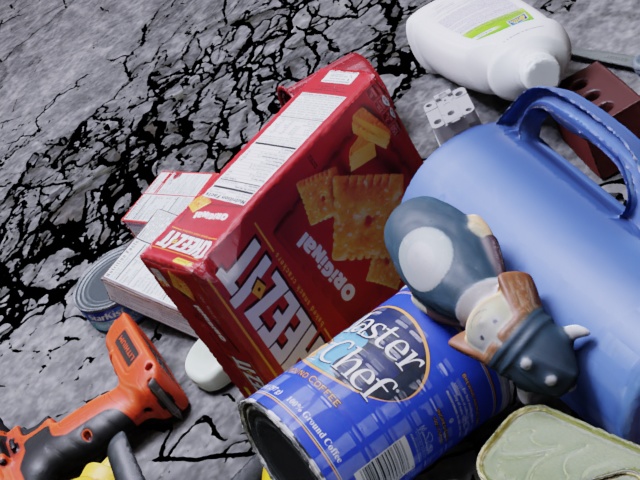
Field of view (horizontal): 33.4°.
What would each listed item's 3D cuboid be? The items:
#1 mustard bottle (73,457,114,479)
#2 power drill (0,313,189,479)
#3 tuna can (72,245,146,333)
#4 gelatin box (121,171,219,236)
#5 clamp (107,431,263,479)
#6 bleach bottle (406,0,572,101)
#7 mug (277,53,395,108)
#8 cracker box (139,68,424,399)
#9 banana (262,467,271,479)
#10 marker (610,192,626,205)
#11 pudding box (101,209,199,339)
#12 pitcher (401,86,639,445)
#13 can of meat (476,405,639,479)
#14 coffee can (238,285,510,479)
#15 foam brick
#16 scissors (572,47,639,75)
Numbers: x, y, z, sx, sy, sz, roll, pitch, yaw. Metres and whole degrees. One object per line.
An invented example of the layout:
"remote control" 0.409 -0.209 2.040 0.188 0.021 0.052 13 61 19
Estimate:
"mustard bottle" -0.184 0.229 0.743 0.096 0.058 0.191 4 47 31
"power drill" -0.211 0.145 0.870 0.187 0.057 0.185 -39 39 -7
"tuna can" -0.184 0.045 0.991 0.086 0.033 0.086 -20 36 15
"gelatin box" -0.142 -0.033 1.059 0.089 0.030 0.073 5 50 40
"clamp" -0.087 0.201 0.712 0.120 0.039 0.171 -5 50 2
"bleach bottle" 0.148 -0.165 0.926 0.102 0.068 0.251 -28 22 4
"mug" 0.016 -0.121 1.012 0.081 0.093 0.117 -31 -2 -9
"cracker box" -0.005 0.001 0.799 0.072 0.164 0.213 12 53 47
"banana" 0.007 0.133 0.743 0.070 0.037 0.197 18 56 13
"marker" 0.181 -0.032 0.826 0.121 0.020 0.020 9 51 43
"pudding box" -0.119 0.030 0.929 0.114 0.039 0.090 20 58 25
"pitcher" 0.163 0.020 0.672 0.145 0.149 0.243 -35 38 -6
"can of meat" 0.145 0.147 0.575 0.057 0.084 0.102 -46 37 -21
"coffee can" 0.034 0.105 0.674 0.140 0.103 0.103 -33 33 -22
"foam brick" 0.222 -0.095 0.845 0.053 0.051 0.078 -29 35 2
"scissors" 0.271 -0.133 0.887 0.202 0.016 0.096 7 50 42
